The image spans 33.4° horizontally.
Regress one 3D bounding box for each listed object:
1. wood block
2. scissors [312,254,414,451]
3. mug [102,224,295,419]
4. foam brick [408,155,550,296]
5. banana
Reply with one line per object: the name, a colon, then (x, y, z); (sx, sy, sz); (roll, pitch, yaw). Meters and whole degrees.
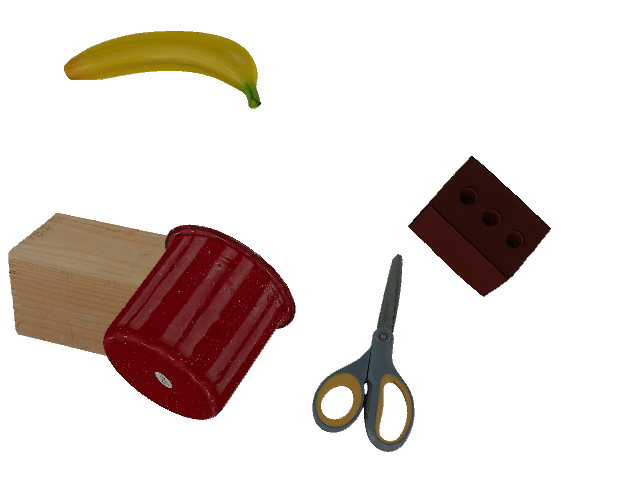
wood block: (-0.167, 0.050, 0.970); (0.206, 0.091, 0.090); (12, 30, 15)
scissors: (0.037, 0.096, 0.950); (0.096, 0.202, 0.016); (-3, -38, -3)
mug: (-0.082, 0.054, 0.643); (0.093, 0.081, 0.117); (46, -33, -19)
foam brick: (0.112, -0.009, 0.755); (0.053, 0.078, 0.051); (-46, -2, -22)
banana: (-0.138, -0.165, 0.981); (0.198, 0.037, 0.069); (9, 46, 17)
